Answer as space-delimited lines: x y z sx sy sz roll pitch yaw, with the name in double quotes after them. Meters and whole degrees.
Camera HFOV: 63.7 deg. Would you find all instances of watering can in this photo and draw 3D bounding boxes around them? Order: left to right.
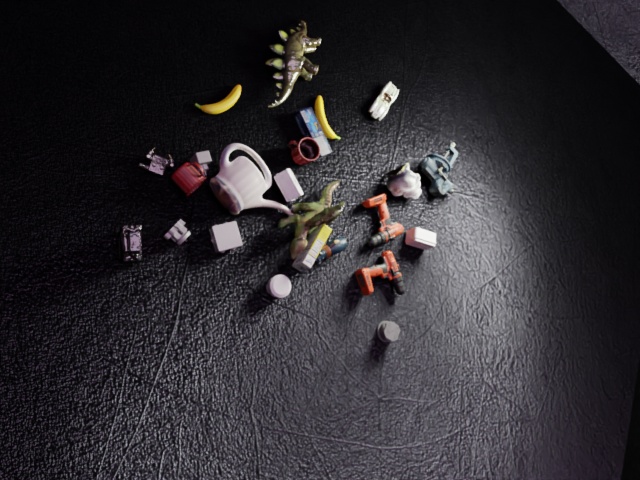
-0.247 -0.170 1.815 0.228 0.103 0.344 -44 110 -28 "watering can"

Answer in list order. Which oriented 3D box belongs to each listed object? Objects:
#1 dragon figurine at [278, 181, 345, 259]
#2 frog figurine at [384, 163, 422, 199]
0.006 -0.092 1.836 0.417 0.242 0.120 -50 118 -24 "dragon figurine"
0.358 -0.225 2.145 0.137 0.124 0.158 -34 107 3 "frog figurine"
